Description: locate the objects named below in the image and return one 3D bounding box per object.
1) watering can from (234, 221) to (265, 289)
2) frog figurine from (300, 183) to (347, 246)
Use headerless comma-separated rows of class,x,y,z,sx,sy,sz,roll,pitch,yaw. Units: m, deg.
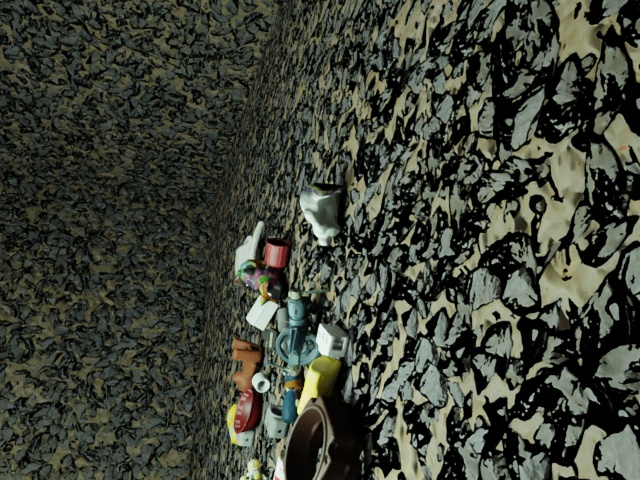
watering can,-0.300,0.075,2.205,0.341,0.104,0.229,129,145,-55
frog figurine,0.004,-0.070,1.386,0.139,0.123,0.157,-41,-40,-65
